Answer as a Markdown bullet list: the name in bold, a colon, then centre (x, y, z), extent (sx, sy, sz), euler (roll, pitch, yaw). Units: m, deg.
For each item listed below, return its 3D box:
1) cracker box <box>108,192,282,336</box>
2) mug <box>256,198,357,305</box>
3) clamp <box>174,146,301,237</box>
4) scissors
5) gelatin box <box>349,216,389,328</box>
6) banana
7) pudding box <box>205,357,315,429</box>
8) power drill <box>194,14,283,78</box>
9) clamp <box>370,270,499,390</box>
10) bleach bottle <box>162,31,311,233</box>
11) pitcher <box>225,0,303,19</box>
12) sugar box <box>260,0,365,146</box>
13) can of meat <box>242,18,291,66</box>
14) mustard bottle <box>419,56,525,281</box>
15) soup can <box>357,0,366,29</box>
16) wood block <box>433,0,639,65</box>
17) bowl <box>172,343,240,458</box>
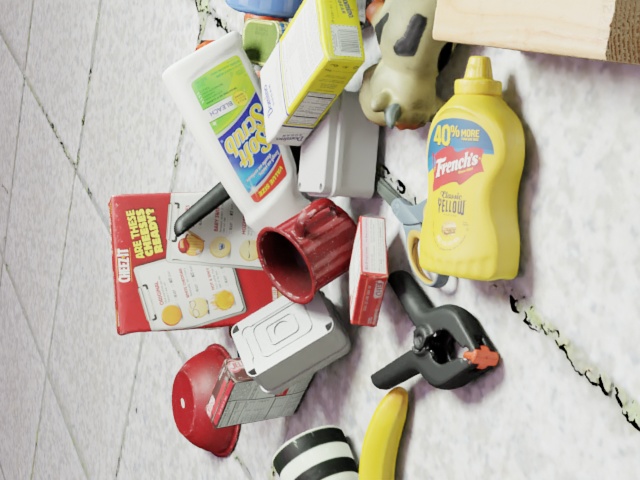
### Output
- **cracker box**: centre (-0.140, 0.025, 1.277), extent (0.072, 0.213, 0.164), euler (154, 112, -74)
- **mug**: centre (-0.007, 0.001, 1.139), extent (0.093, 0.081, 0.117), euler (38, 143, 29)
- **clamp**: centre (-0.079, -0.077, 1.251), extent (0.036, 0.164, 0.210), euler (150, 128, -74)
- **scissors**: centre (0.092, -0.041, 1.057), extent (0.096, 0.016, 0.202), euler (-61, 36, 37)
- **gelatin box**: centre (0.049, 0.032, 1.079), extent (0.089, 0.030, 0.073), euler (-90, 7, -48)
- **banana**: centre (0.068, 0.247, 1.088), extent (0.070, 0.037, 0.198), euler (-6, 87, 41)
- **pudding box**: centre (-0.070, 0.175, 1.256), extent (0.039, 0.113, 0.090), euler (61, 141, 36)
- **power drill**: centre (-0.100, -0.206, 1.369), extent (0.188, 0.057, 0.184), euler (-8, 79, 59)
- **clamp**: centre (0.102, 0.106, 1.013), extent (0.172, 0.039, 0.120), euler (29, 113, 61)
- **bleach bottle**: centre (-0.074, -0.101, 1.201), extent (0.251, 0.102, 0.068), euler (60, 166, -7)
- **pitcher**: centre (-0.043, -0.381, 1.204), extent (0.145, 0.148, 0.243), euler (26, 117, 42)
- **sugar box**: centre (-0.011, -0.176, 1.083), extent (0.176, 0.048, 0.093), euler (131, 137, -60)
- **can of meat**: centre (-0.033, -0.221, 1.213), extent (0.102, 0.083, 0.057), euler (26, 113, 59)
- **mustard bottle**: centre (0.134, -0.064, 0.933), extent (0.096, 0.058, 0.191), euler (10, 98, 53)
- **soup can**: centre (0.016, -0.278, 1.140), extent (0.069, 0.068, 0.102), euler (4, 94, 62)
- **wood block**: centre (0.184, -0.184, 0.806), extent (0.206, 0.090, 0.090), euler (27, 113, 59)
- **bowl**: centre (-0.167, 0.227, 1.497), extent (0.162, 0.055, 0.162), euler (0, 90, 62)
